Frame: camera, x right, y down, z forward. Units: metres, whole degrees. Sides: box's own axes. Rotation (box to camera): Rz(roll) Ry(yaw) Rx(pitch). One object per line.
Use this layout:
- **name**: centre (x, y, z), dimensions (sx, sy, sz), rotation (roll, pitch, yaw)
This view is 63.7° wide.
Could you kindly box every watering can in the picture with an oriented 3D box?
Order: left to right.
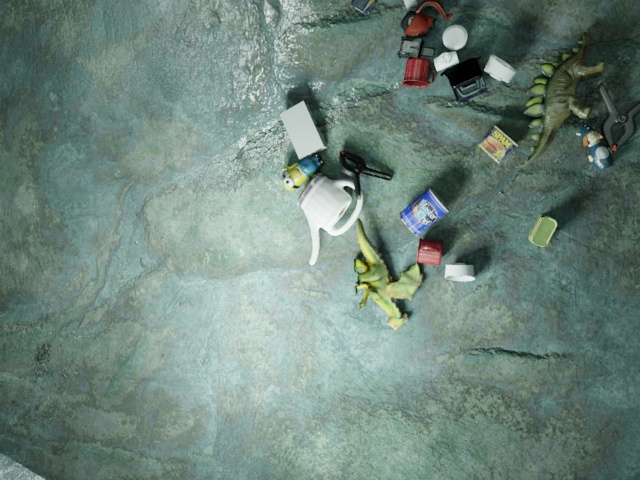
- **watering can**: centre (0.006, -0.095, 1.891), dimensions (0.226, 0.104, 0.344), rotation (42, 104, 13)

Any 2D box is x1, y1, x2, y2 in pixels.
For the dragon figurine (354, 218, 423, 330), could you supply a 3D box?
- **dragon figurine**: centre (0.244, 0.125, 1.843), dimensions (0.243, 0.122, 0.409), rotation (-1, 94, 1)
